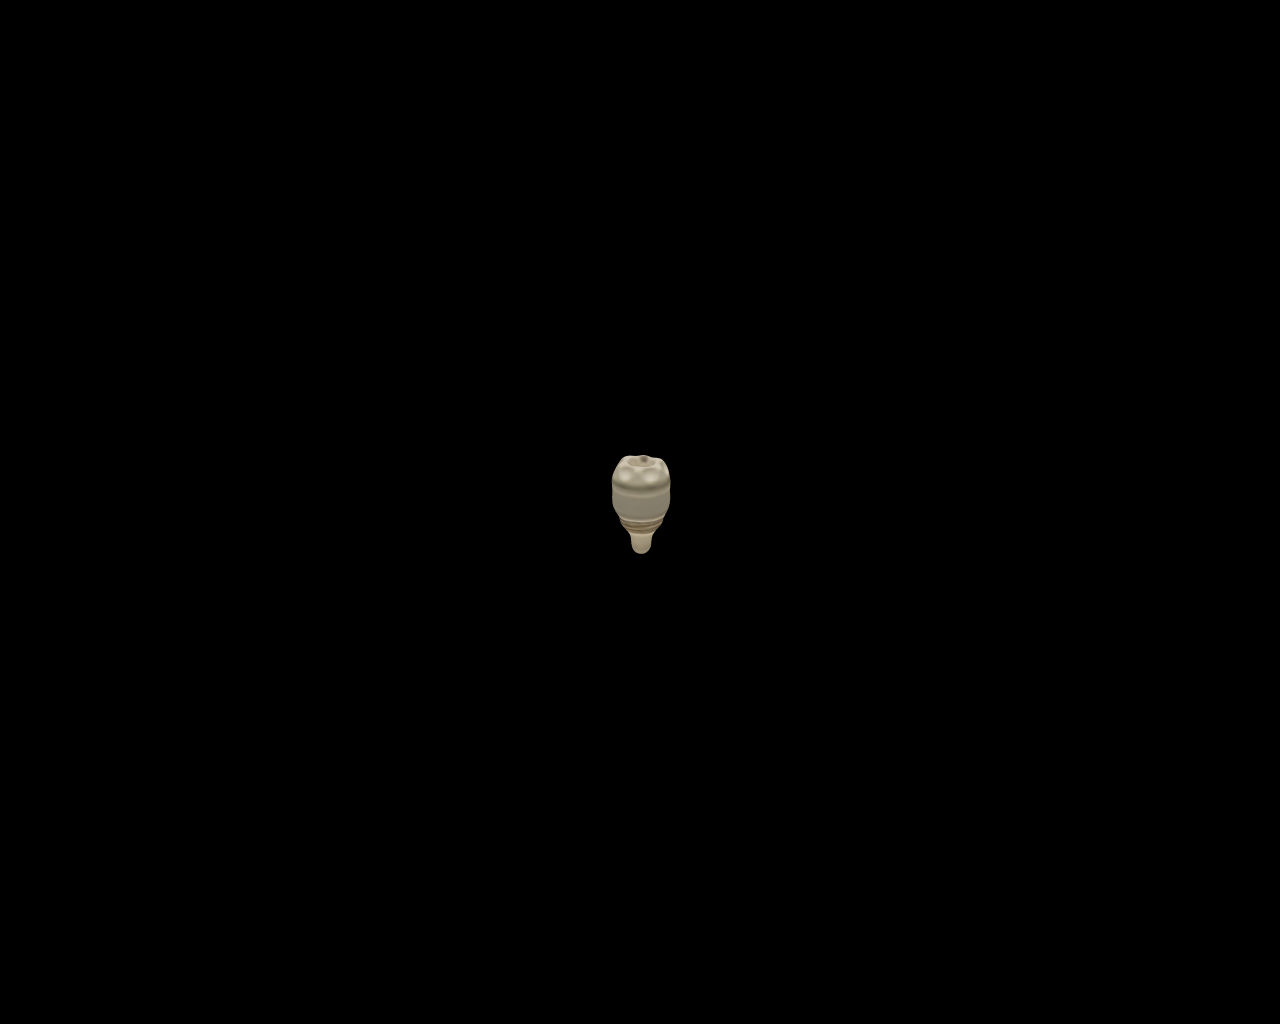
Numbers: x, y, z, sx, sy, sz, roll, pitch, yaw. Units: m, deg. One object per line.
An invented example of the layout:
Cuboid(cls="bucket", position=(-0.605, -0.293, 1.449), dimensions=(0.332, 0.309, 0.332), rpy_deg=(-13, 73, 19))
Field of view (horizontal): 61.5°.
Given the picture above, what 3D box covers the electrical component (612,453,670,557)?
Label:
Cuboid(cls="electrical component", position=(0.001, -0.003, 0.650), dimensions=(0.035, 0.061, 0.035), rpy_deg=(0, 24, 0))
